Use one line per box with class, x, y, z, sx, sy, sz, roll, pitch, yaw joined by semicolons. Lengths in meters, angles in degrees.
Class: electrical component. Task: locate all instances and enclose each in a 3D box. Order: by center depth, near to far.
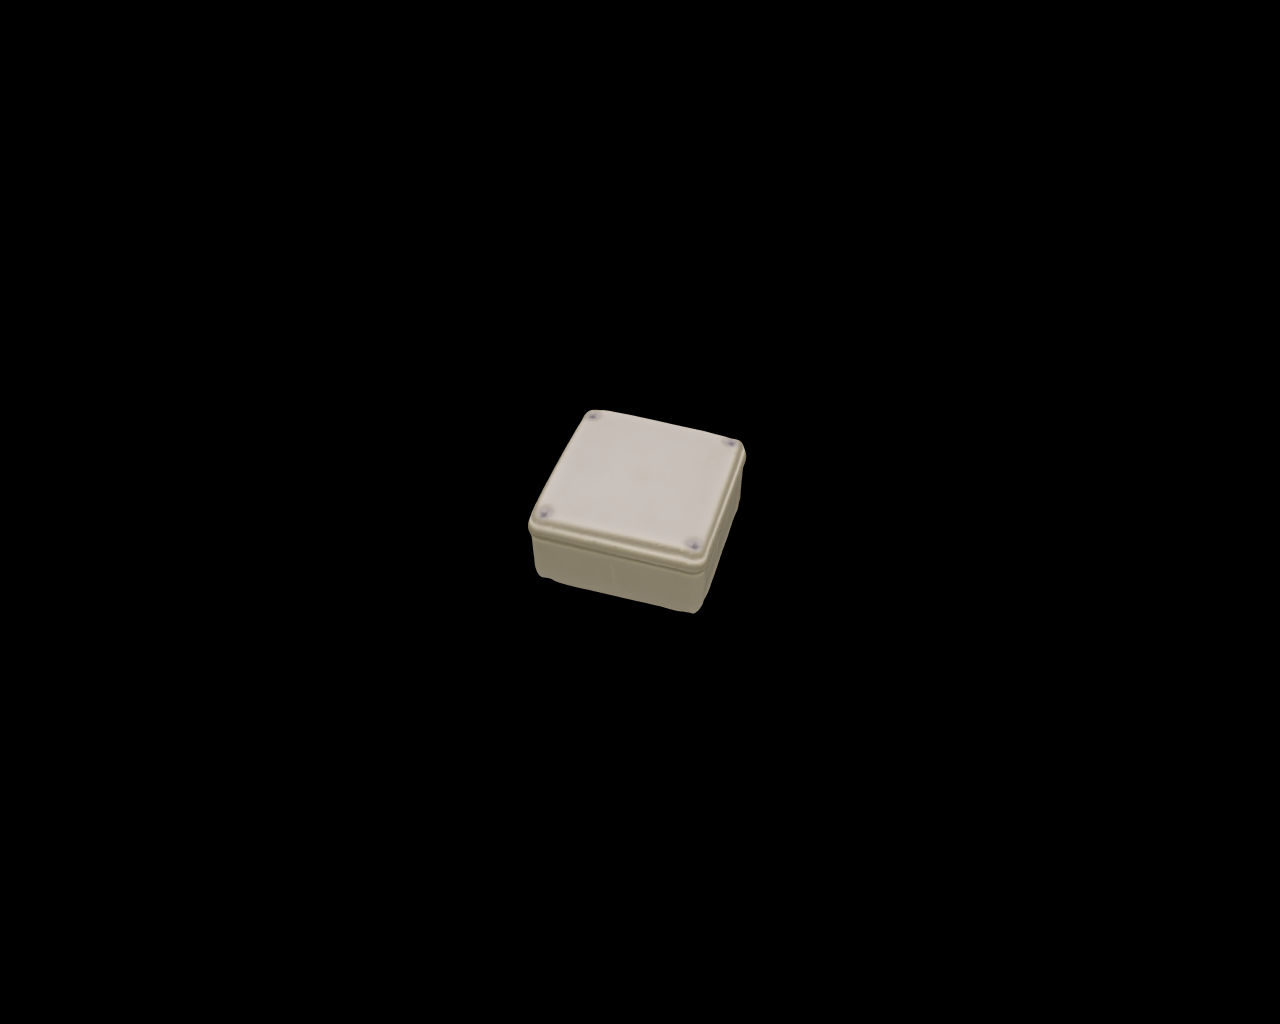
electrical component;0.001;-0.003;0.650;0.109;0.056;0.109;13;47;12
